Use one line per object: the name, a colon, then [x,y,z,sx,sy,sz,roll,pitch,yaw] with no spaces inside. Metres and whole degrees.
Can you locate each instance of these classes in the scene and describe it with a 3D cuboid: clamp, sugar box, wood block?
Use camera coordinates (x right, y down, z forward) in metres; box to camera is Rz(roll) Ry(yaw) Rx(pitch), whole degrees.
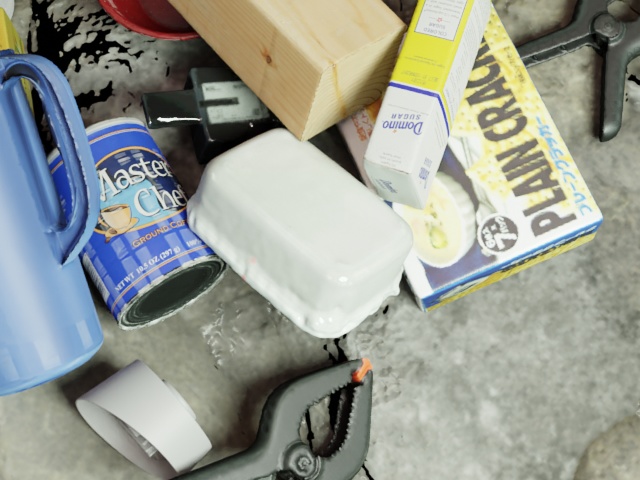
clamp: [0.239,-0.181,0.939,0.120,0.039,0.171,29,77,6]
sugar box: [0.083,-0.120,0.815,0.048,0.093,0.176,19,79,16]
wood block: [-0.041,-0.190,0.842,0.090,0.091,0.206,-33,71,-28]
clamp: [-0.029,0.169,0.809,0.164,0.036,0.209,37,65,-18]

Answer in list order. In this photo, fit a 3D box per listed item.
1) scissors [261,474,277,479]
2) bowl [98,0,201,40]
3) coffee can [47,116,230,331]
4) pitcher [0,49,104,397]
scissors: [-0.038,0.236,0.826,0.096,0.016,0.201,30,76,8]
bowl: [-0.123,-0.239,0.952,0.162,0.055,0.162,0,73,1]
coffee can: [-0.151,-0.013,0.858,0.102,0.103,0.140,-31,75,-9]
pitcher: [-0.241,-0.015,0.790,0.144,0.149,0.243,-24,101,-25]
